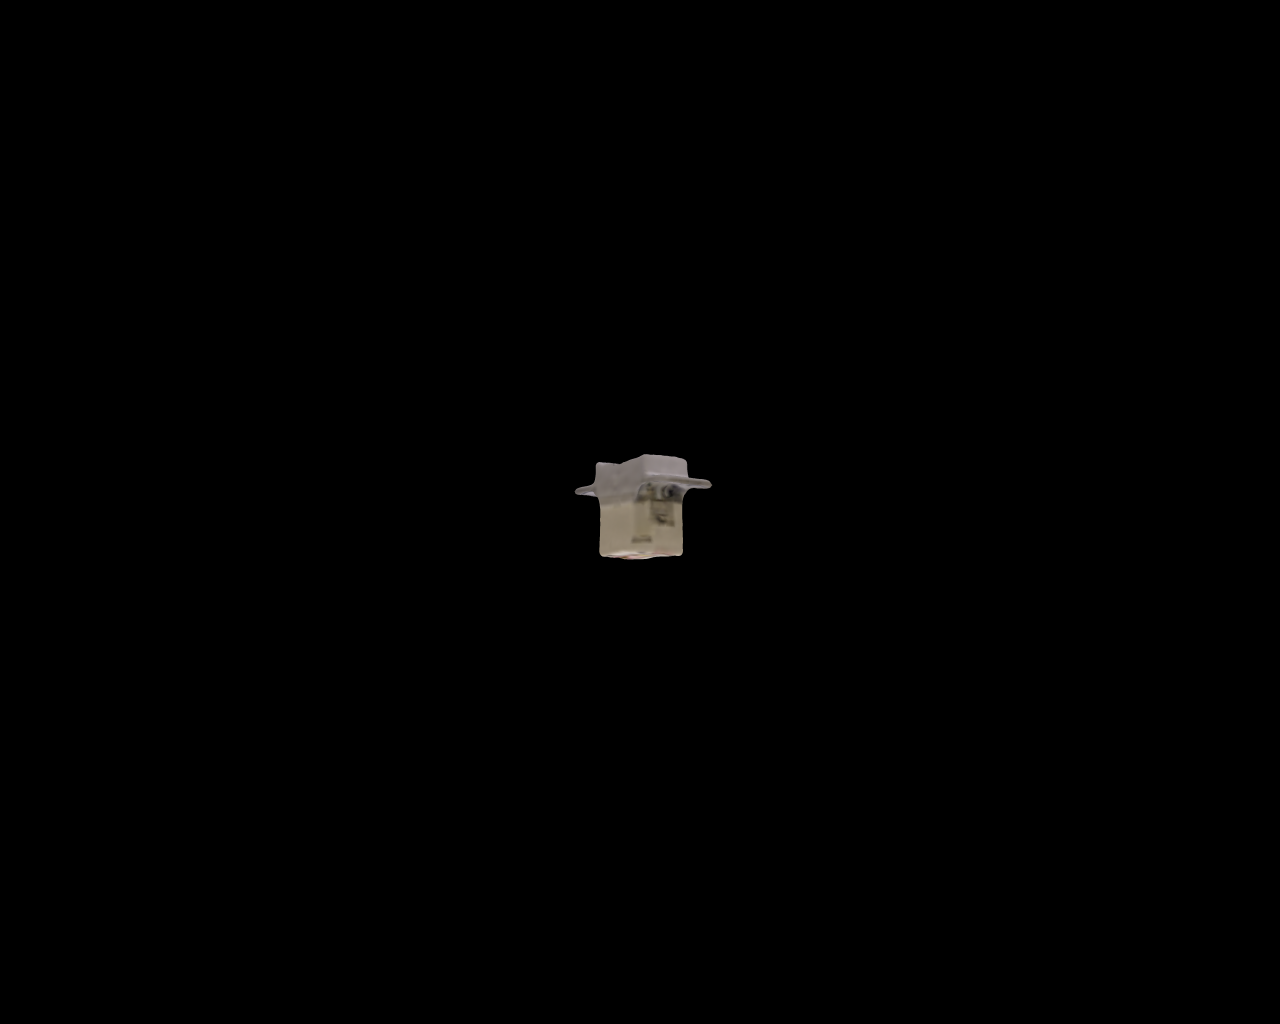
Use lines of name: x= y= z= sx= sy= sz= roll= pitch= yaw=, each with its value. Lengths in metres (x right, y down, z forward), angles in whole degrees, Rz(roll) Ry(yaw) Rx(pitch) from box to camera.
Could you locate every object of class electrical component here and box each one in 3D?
electrical component: x=0.001 y=-0.003 z=0.650 sx=0.042 sy=0.063 sz=0.081 roll=6 pitch=-9 yaw=-43
